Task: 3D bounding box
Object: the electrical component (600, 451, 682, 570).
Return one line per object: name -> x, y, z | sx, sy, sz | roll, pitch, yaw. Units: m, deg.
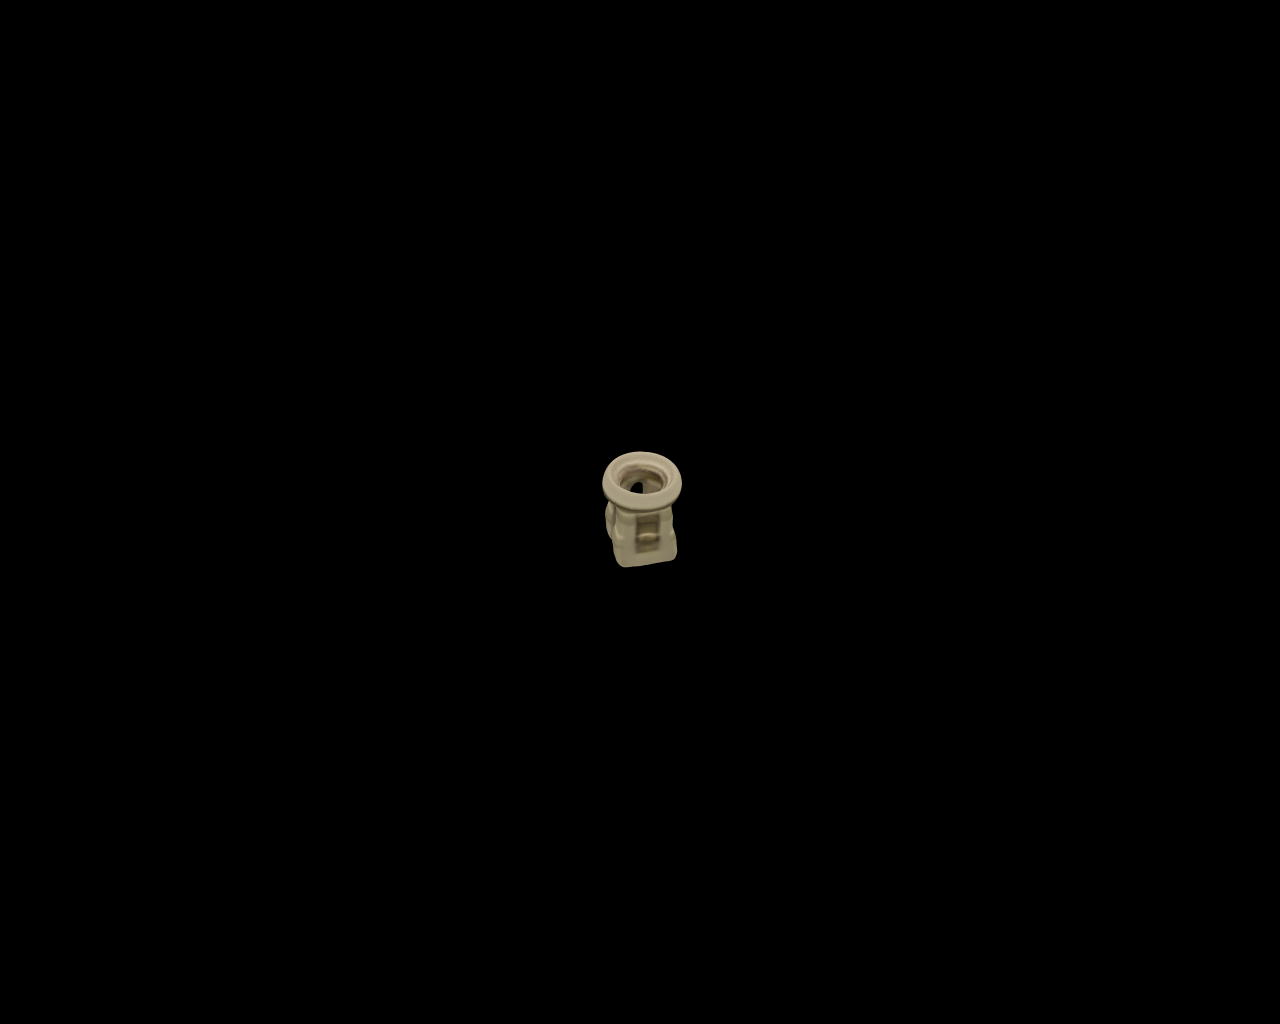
electrical component -> 0.001, -0.003, 0.650 | 0.048, 0.055, 0.066 | -8, 40, -10
